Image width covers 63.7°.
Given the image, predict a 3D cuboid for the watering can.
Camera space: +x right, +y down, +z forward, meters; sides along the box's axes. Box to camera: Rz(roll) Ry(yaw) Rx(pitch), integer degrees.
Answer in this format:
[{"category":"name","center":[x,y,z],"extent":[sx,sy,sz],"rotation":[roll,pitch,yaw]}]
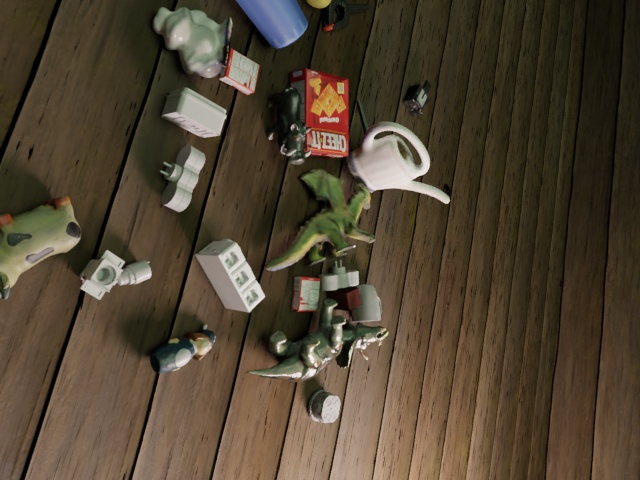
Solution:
[{"category":"watering can","center":[0.217,-0.194,1.481],"extent":[0.342,0.222,0.106],"rotation":[49,39,-34]}]

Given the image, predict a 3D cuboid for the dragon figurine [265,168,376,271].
[{"category":"dragon figurine","center":[0.004,-0.069,1.363],"extent":[0.413,0.120,0.244],"rotation":[-11,79,-40]}]

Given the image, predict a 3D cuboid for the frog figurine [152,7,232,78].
[{"category":"frog figurine","center":[-0.270,-0.418,1.087],"extent":[0.159,0.123,0.137],"rotation":[7,93,-10]}]
